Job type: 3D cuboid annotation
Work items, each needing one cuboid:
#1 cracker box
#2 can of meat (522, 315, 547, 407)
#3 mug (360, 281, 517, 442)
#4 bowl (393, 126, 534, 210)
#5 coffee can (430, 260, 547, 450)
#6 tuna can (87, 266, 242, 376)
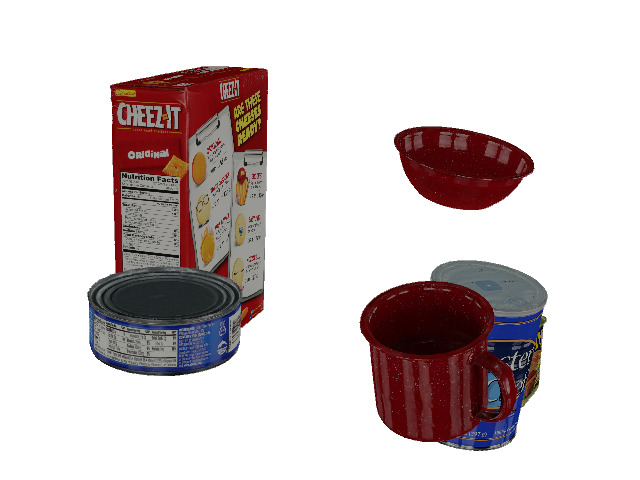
[{"bbox_3d":[-0.101,-0.025,0.849,0.072,0.214,0.164,5,15,17],"label":"cracker box"},{"bbox_3d":[0.213,0.132,1.189,0.058,0.084,0.101,7,13,25],"label":"can of meat"},{"bbox_3d":[0.087,0.091,0.750,0.117,0.081,0.093,19,39,36],"label":"mug"},{"bbox_3d":[0.159,-0.078,1.221,0.162,0.055,0.162,8,25,-4],"label":"bowl"},{"bbox_3d":[0.139,0.102,0.961,0.103,0.140,0.103,7,22,-3],"label":"coffee can"},{"bbox_3d":[-0.087,0.044,0.600,0.086,0.034,0.086,2,18,-1],"label":"tuna can"}]
